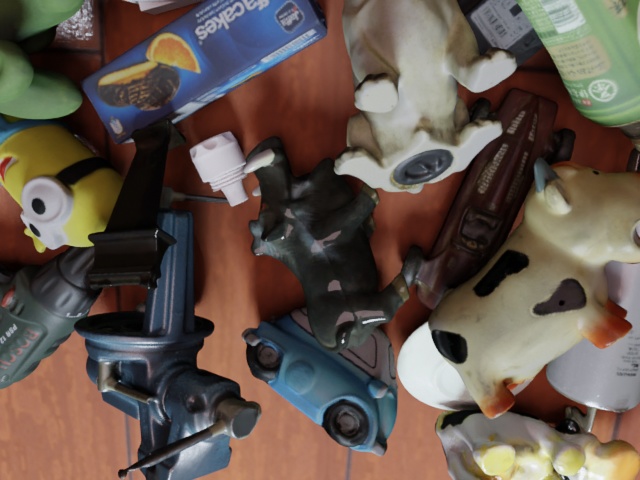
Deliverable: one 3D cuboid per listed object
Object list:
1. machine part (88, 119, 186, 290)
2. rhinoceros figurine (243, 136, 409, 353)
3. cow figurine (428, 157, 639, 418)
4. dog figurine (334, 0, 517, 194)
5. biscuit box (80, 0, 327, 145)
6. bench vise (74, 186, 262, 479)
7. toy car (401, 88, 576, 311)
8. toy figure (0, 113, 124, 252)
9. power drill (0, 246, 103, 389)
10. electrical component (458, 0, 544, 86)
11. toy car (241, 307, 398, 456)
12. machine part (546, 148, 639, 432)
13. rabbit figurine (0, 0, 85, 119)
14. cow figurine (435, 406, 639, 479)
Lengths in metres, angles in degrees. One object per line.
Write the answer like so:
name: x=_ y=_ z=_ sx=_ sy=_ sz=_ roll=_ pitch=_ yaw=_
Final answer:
machine part: x=-0.141 y=-0.028 z=0.423 sx=0.084 sy=0.039 sz=0.139 roll=-5 pitch=66 yaw=35
rhinoceros figurine: x=-0.001 y=-0.001 z=0.453 sx=0.112 sy=0.073 sz=0.190 roll=-24 pitch=77 yaw=-4
cow figurine: x=0.161 y=0.026 z=0.396 sx=0.127 sy=0.085 sz=0.195 roll=49 pitch=114 yaw=11
dog figurine: x=0.052 y=-0.149 z=0.414 sx=0.121 sy=0.172 sz=0.190 roll=-8 pitch=62 yaw=-13
biscuit box: x=-0.094 y=-0.153 z=0.447 sx=0.203 sy=0.059 sz=0.062 roll=-26 pitch=100 yaw=14
bench vise: x=-0.133 y=0.073 z=0.462 sx=0.129 sy=0.224 sz=0.240 roll=3 pitch=91 yaw=-36
toy car: x=0.138 y=-0.024 z=0.453 sx=0.089 sy=0.053 sz=0.202 roll=23 pitch=109 yaw=5
toy figure: x=-0.241 y=-0.069 z=0.471 sx=0.180 sy=0.089 sz=0.082 roll=46 pitch=151 yaw=20
power drill: x=-0.324 y=0.026 z=0.529 sx=0.207 sy=0.086 sz=0.232 roll=34 pitch=110 yaw=-10
electrical component: x=0.160 y=-0.182 z=0.408 sx=0.119 sy=0.048 sz=0.074 roll=-34 pitch=98 yaw=17
toy car: x=0.013 y=0.111 z=0.492 sx=0.162 sy=0.109 sz=0.103 roll=37 pitch=82 yaw=9
machine part: x=0.241 y=0.048 z=0.442 sx=0.079 sy=0.079 sz=0.243 roll=7 pitch=105 yaw=7
rabbit figurine: x=-0.258 y=-0.158 z=0.419 sx=0.159 sy=0.121 sz=0.170 roll=38 pitch=96 yaw=8
cow figurine: x=0.195 y=0.191 z=0.491 sx=0.167 sy=0.098 sz=0.068 roll=5 pitch=103 yaw=-12
